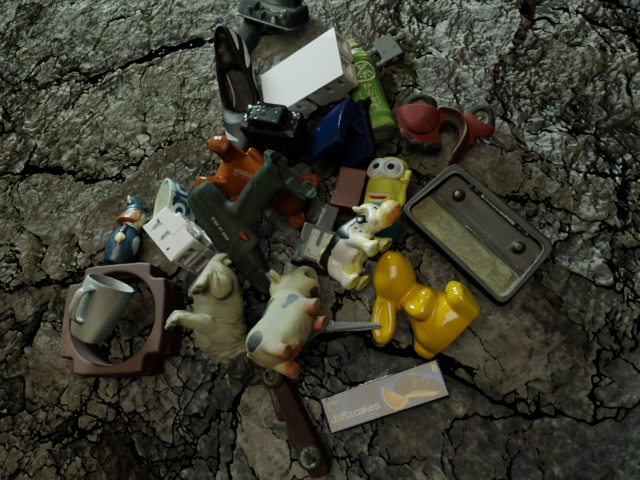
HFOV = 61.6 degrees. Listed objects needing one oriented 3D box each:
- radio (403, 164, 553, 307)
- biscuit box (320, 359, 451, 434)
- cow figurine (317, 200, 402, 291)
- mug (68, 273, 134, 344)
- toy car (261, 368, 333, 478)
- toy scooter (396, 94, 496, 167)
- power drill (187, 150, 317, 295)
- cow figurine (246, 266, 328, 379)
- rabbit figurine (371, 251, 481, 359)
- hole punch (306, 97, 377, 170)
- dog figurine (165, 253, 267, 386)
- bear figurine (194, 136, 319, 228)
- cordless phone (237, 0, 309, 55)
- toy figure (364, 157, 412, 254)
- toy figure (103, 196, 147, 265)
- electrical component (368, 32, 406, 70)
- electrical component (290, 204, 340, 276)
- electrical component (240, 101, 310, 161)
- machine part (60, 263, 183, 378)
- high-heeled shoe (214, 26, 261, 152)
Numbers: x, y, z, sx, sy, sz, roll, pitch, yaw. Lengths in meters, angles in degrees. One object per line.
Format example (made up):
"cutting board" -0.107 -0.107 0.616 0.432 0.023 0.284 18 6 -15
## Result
"radio" 0.264 -0.011 0.904 0.131 0.073 0.230 -44 72 0
"biscuit box" 0.104 0.253 0.863 0.203 0.059 0.063 -20 69 5
"cow figurine" 0.065 -0.005 0.894 0.098 0.068 0.167 37 107 28
"mug" -0.378 0.120 0.904 0.081 0.109 0.107 22 91 12
"toy car" -0.042 0.285 0.868 0.053 0.089 0.202 -33 67 5
"toy scooter" 0.221 -0.189 0.983 0.184 0.075 0.135 13 79 13
"power drill" -0.102 -0.039 0.939 0.207 0.086 0.232 -40 98 26
"cow figurine" -0.056 0.122 0.889 0.127 0.085 0.195 8 48 29
"rabbit figurine" 0.151 0.098 0.877 0.173 0.122 0.162 45 108 2
"hole punch" 0.031 -0.194 0.989 0.092 0.142 0.116 2 70 -34
"dog figurine" -0.146 0.137 0.923 0.190 0.121 0.172 34 91 -11
"bear figurine" -0.112 -0.103 1.000 0.196 0.132 0.120 25 94 24
"cordless phone" -0.121 -0.448 1.155 0.147 0.088 0.184 25 90 18
"toy figure" 0.112 -0.062 0.960 0.082 0.089 0.180 8 82 3
"toy figure" -0.379 -0.016 1.059 0.064 0.057 0.154 -26 44 49
"electrical component" 0.140 -0.384 1.094 0.094 0.021 0.063 -30 68 0
"electrical component" -0.002 -0.003 0.969 0.075 0.047 0.119 17 76 -3
"electrical component" -0.084 -0.207 1.023 0.115 0.134 0.058 10 74 18
"machine part" -0.360 0.149 0.988 0.201 0.087 0.201 -6 72 11
"high-heeled shoe" -0.170 -0.295 1.066 0.086 0.145 0.249 -9 68 10
